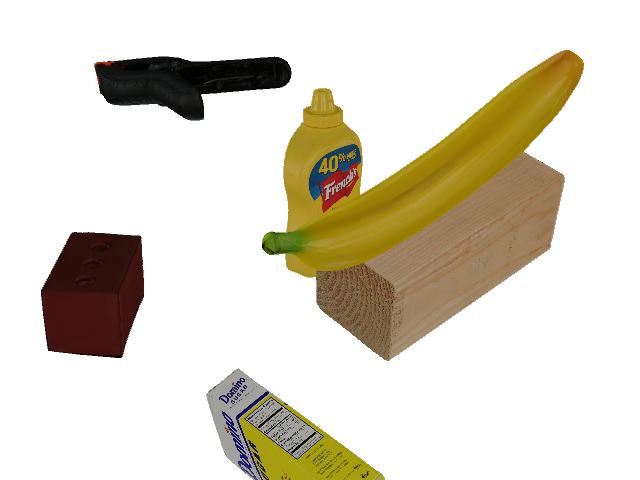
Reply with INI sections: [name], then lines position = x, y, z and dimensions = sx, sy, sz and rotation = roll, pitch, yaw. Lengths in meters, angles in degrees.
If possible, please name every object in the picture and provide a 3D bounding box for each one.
[wood block]
position = 0.102, 0.000, 0.909
dimensions = 0.205, 0.090, 0.091
rotation = -31, 50, -31
[banana]
position = 0.062, -0.034, 0.593
dimensions = 0.198, 0.037, 0.069
rotation = -33, -12, -1
[foam brick]
position = -0.155, 0.036, 0.735
dimensions = 0.053, 0.051, 0.078
rotation = 4, 31, 1
[mustard bottle]
position = 0.004, -0.064, 1.110
dimensions = 0.096, 0.192, 0.058
rotation = -23, 32, -39
[clamp]
position = -0.111, -0.131, 0.867
dimensions = 0.172, 0.039, 0.120
rotation = 18, 26, 42
[sugar box]
position = -0.019, 0.189, 0.892
dimensions = 0.176, 0.093, 0.048
rotation = 27, 53, 36
